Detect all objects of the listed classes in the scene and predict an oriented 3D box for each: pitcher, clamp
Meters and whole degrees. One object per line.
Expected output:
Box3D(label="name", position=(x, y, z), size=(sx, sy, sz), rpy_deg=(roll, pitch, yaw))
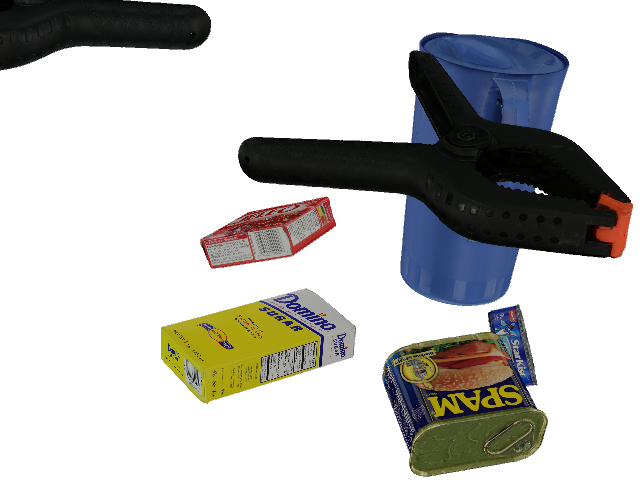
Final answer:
Box3D(label="pitcher", position=(0.143, -0.061, 0.986), size=(0.145, 0.243, 0.148), rpy_deg=(24, 30, 33))
Box3D(label="clamp", position=(-0.161, -0.132, 0.603), size=(0.171, 0.039, 0.120), rpy_deg=(-10, 31, -27))
Box3D(label="clamp", position=(0.069, -0.040, 0.588), size=(0.164, 0.036, 0.210), rpy_deg=(-28, 44, -30))

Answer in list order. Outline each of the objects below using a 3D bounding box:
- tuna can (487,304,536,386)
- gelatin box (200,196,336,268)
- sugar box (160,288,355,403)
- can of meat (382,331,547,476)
Box3D(label="tuna can", position=(0.200, 0.112, 1.111), size=(0.034, 0.086, 0.086), rpy_deg=(-13, -3, 11))
Box3D(label="gelatin box", position=(-0.043, -0.007, 0.885), size=(0.089, 0.030, 0.073), rpy_deg=(-9, 14, 34))
Box3D(label="sugar box", position=(-0.062, 0.102, 1.074), size=(0.175, 0.048, 0.093), rpy_deg=(-17, 34, -30))
Box3D(label="can of meat", position=(0.103, 0.119, 0.790), size=(0.102, 0.057, 0.084), rpy_deg=(-7, 42, -12))
